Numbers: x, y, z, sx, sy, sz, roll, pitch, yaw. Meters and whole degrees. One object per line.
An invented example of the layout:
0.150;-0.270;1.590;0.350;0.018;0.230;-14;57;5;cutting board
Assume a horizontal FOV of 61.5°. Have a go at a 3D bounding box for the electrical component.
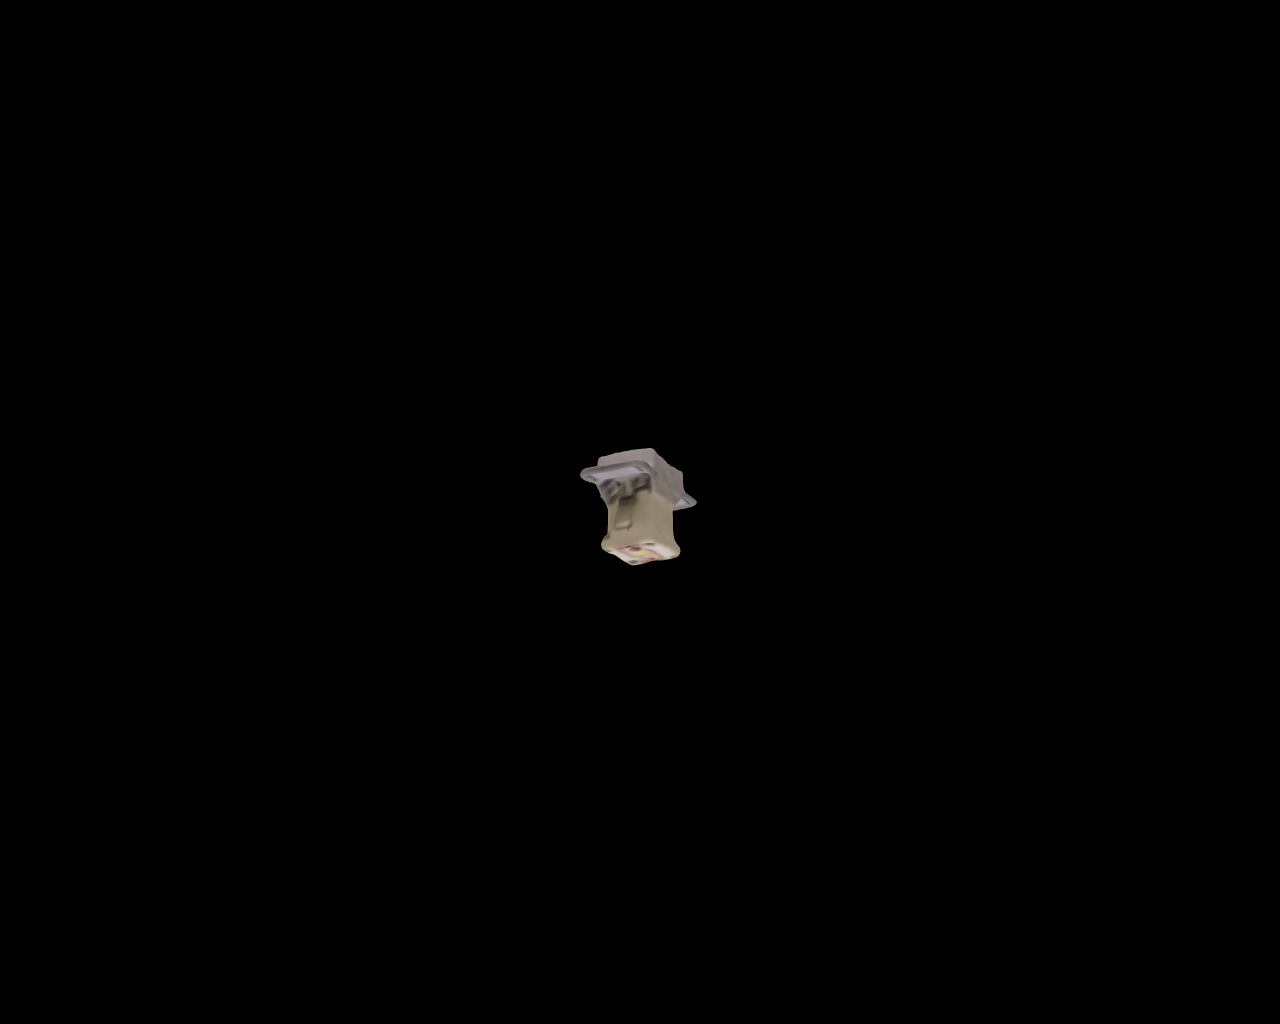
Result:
0.001;-0.003;0.650;0.042;0.064;0.081;-10;-23;26;electrical component
